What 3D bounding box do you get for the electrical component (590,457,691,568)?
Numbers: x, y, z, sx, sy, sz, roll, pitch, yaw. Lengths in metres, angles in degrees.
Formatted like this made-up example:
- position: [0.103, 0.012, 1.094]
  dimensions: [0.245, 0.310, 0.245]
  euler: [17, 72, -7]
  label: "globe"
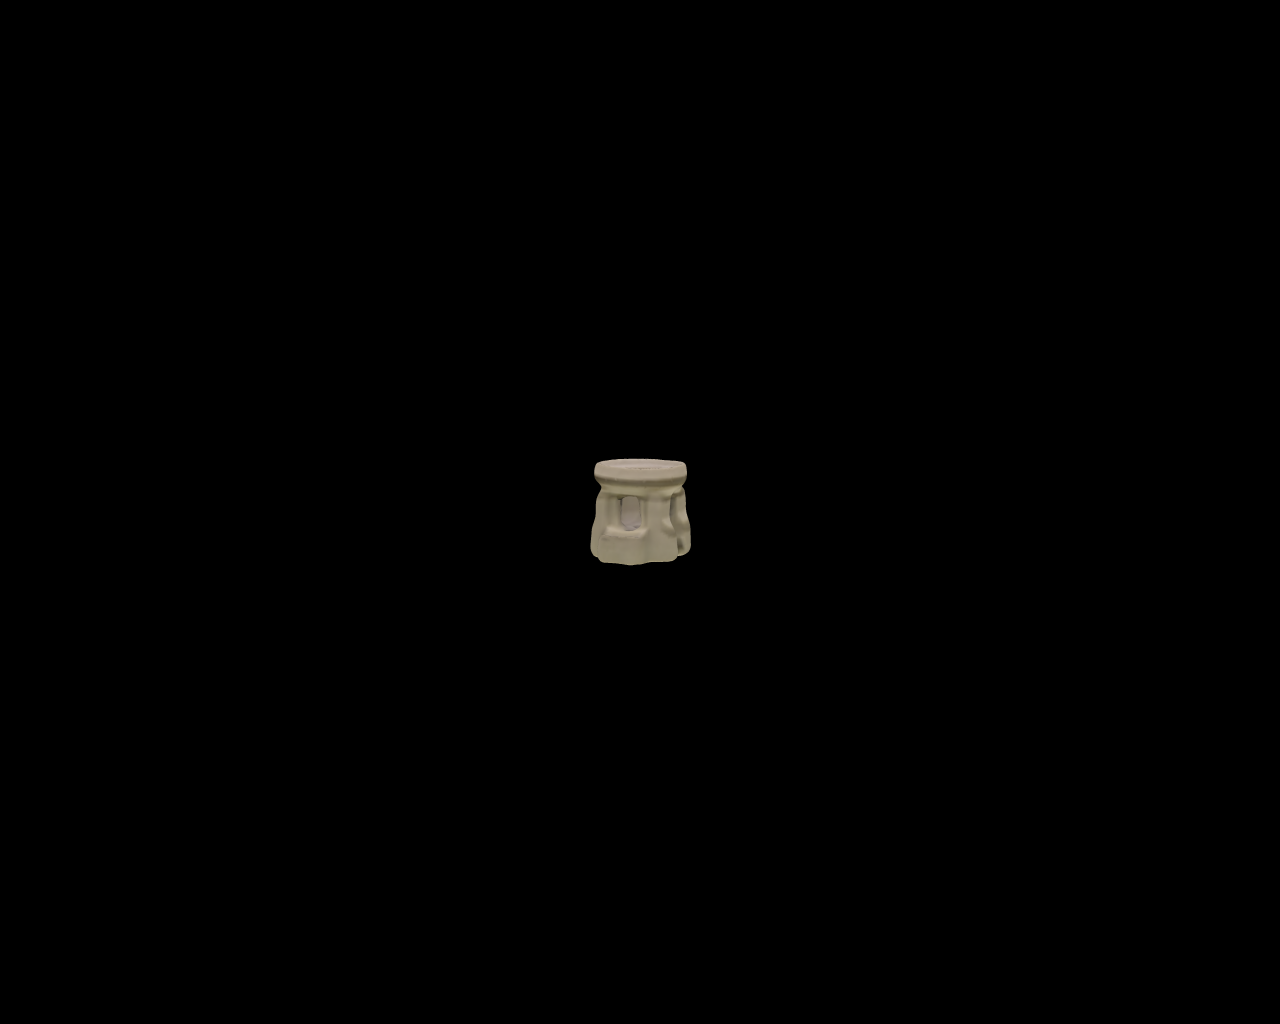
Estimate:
- position: [0.001, -0.003, 0.650]
  dimensions: [0.058, 0.057, 0.078]
  euler: [4, 10, 23]
  label: "electrical component"
